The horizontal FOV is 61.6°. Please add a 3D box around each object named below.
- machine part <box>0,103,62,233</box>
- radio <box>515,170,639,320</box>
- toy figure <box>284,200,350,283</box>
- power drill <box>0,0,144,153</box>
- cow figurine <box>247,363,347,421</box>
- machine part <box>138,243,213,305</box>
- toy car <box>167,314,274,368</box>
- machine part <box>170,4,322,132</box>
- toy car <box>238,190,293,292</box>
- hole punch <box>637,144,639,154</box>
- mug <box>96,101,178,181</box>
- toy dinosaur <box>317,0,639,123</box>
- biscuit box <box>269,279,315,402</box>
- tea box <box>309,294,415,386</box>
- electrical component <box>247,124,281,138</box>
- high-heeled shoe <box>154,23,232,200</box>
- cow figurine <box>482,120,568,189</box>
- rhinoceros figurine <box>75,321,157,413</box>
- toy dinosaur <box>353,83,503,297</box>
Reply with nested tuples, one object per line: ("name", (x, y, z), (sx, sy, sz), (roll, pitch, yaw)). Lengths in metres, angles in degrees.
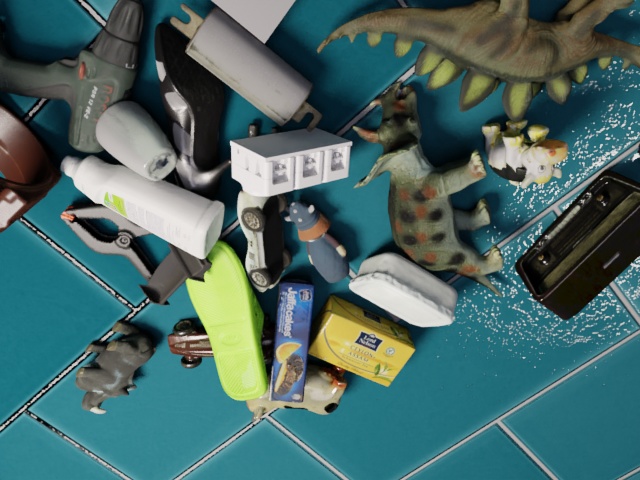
("machine part", (-0.470, -0.118, 0.728), (0.087, 0.201, 0.200), (-38, 110, 11))
("radio", (0.428, 0.005, 0.857), (0.073, 0.131, 0.229), (34, 110, -16))
("toy figure", (-0.003, -0.002, 0.880), (0.064, 0.058, 0.154), (-27, 108, 3))
("power drill", (-0.361, -0.248, 0.745), (0.207, 0.086, 0.231), (11, 117, -15))
("cow figurine", (-0.056, 0.277, 0.998), (0.195, 0.085, 0.127), (12, 108, -8))
("machine part", (-0.233, 0.054, 0.866), (0.139, 0.039, 0.084), (-41, 77, 23))
("toy car", (-0.173, 0.185, 0.965), (0.202, 0.053, 0.089), (-4, 118, -1))
("machine part", (-0.097, -0.240, 0.753), (0.243, 0.079, 0.079), (35, 109, -16))
("toy car", (-0.087, -0.005, 0.850), (0.056, 0.073, 0.201), (20, 133, 25))
("hole punch", (0.568, -0.161, 0.820), (0.142, 0.092, 0.115), (17, 144, -13))
("mug", (-0.251, -0.127, 0.767), (0.081, 0.107, 0.109), (-41, 154, -12))
("toy dinosaur", (0.240, -0.274, 0.737), (0.472, 0.105, 0.198), (12, 118, -3))
("biscuit box", (-0.049, 0.168, 0.915), (0.059, 0.063, 0.202), (5, 90, -5))
("tea box", (0.071, 0.180, 0.962), (0.169, 0.068, 0.098), (24, 113, -12))
("electrical component", (-0.089, -0.131, 0.834), (0.063, 0.021, 0.093), (7, 116, -5))
("high-heeled shoe", (-0.207, -0.177, 0.801), (0.145, 0.086, 0.248), (-19, 95, 45))
("cow figurine", (0.295, -0.115, 0.776), (0.068, 0.167, 0.098), (-11, 114, -3))
("rhinoceros figurine", (-0.375, 0.233, 0.974), (0.112, 0.073, 0.190), (36, 108, -28))
("toy dinosaur", (0.173, -0.035, 0.844), (0.192, 0.131, 0.404), (-11, 120, 17))
